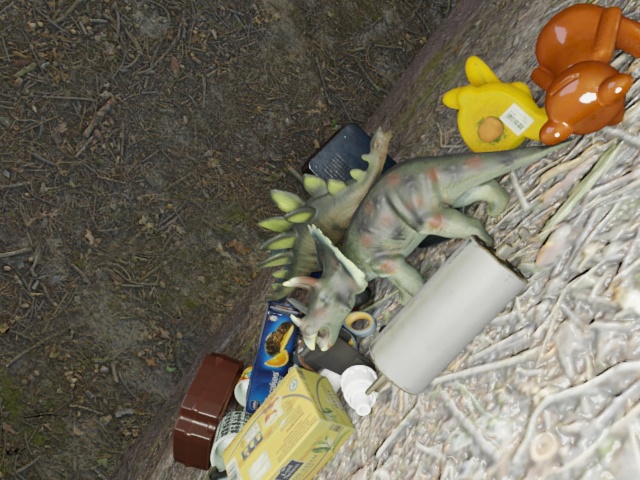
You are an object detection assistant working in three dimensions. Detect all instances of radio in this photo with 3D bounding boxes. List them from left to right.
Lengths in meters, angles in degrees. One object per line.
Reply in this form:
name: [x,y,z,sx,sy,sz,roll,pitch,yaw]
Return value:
radio: [0.090,-0.111,1.054,0.131,0.229,0.073,-50,12,-7]

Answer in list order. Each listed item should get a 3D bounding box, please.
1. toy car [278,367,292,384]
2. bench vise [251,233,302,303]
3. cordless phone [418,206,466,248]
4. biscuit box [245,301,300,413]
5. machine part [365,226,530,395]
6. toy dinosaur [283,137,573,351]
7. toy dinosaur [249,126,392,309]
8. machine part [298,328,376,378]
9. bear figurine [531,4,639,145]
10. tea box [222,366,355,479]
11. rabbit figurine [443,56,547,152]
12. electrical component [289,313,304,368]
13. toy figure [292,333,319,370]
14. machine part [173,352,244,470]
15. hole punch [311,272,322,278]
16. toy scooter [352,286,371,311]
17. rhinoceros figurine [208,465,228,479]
toy car: [-0.040,0.253,0.856,0.073,0.056,0.202,-54,9,-8]
bench vise: [-0.074,0.095,1.304,0.128,0.224,0.240,23,-94,-60]
cordless phone: [0.208,-0.078,0.860,0.184,0.088,0.146,-44,4,-18]
biscuit box: [-0.087,0.217,0.978,0.059,0.063,0.202,-107,30,-75]
machine part: [0.132,0.080,0.568,0.243,0.079,0.079,-51,9,14]
toy dinosaur: [0.114,-0.026,0.710,0.404,0.192,0.131,-52,11,16]
toy dinosaur: [-0.002,-0.003,0.878,0.471,0.198,0.105,116,158,-46]
machine part: [0.025,0.166,0.769,0.084,0.039,0.139,-33,23,-17]
bear figurine: [0.316,-0.182,0.615,0.120,0.132,0.196,-46,29,45]
tea box: [-0.045,0.262,0.699,0.169,0.068,0.098,-49,38,12]
rabbit figurine: [0.262,-0.188,0.797,0.173,0.162,0.121,-36,-20,-49]
electrical component: [-0.058,0.222,1.072,0.134,0.058,0.115,-51,7,8]
toy figure: [-0.011,0.195,0.935,0.064,0.058,0.154,-50,1,-27]
machine part: [-0.230,0.357,1.130,0.201,0.087,0.200,-67,-7,-49]
hole punch: [0.016,0.059,1.126,0.092,0.142,0.116,-27,24,14]
toy scooter: [0.029,0.111,1.004,0.135,0.075,0.184,-50,14,10]
rhinoceros figurine: [-0.121,0.358,0.806,0.112,0.073,0.190,-46,11,46]
